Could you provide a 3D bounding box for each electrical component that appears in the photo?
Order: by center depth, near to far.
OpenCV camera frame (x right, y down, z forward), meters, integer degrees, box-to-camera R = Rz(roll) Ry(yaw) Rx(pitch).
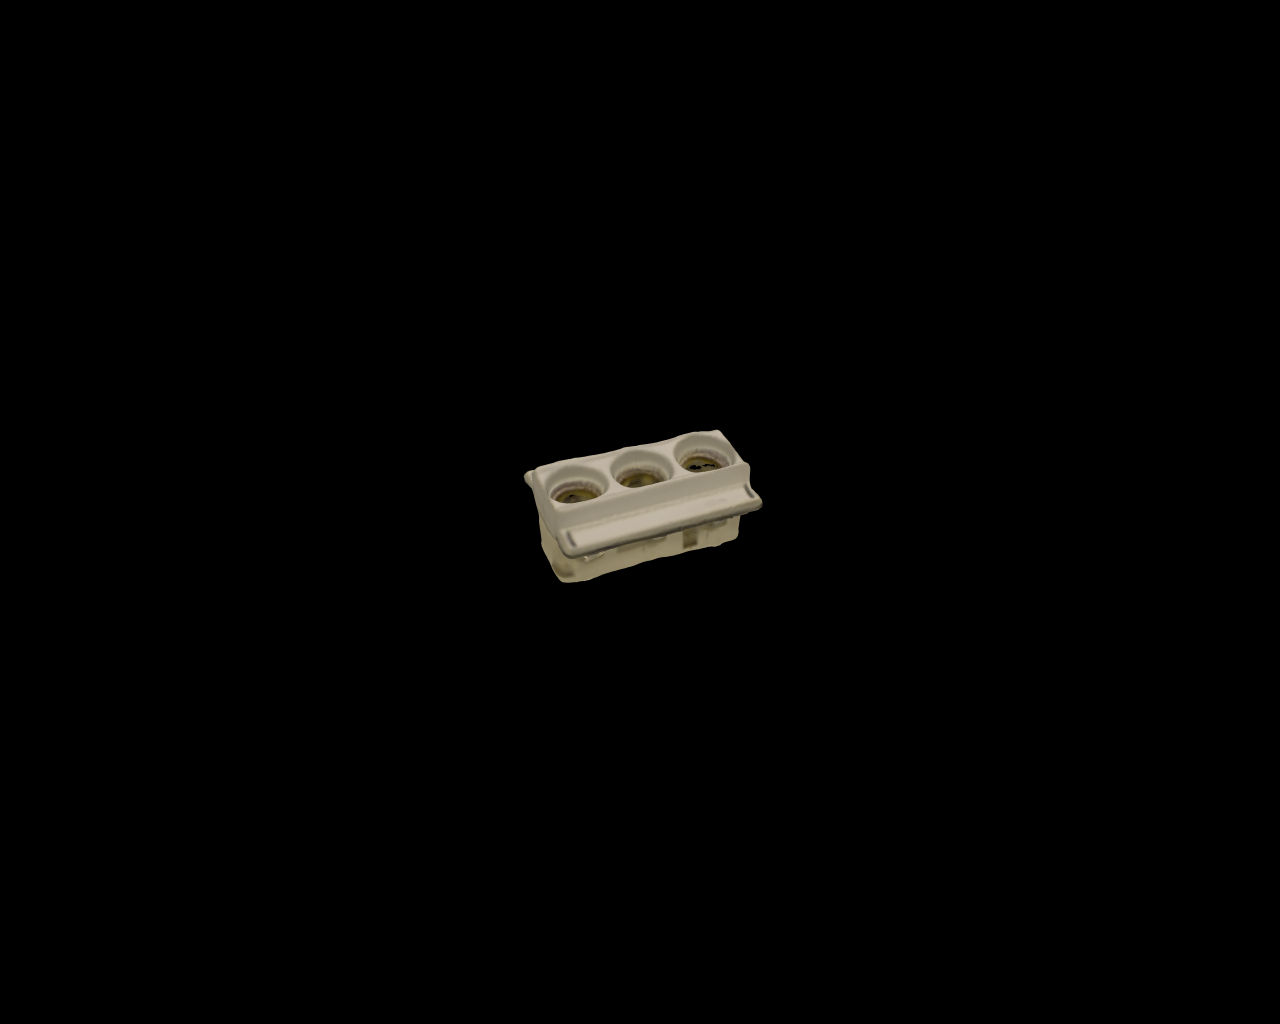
[{"bbox_3d":[0.001,-0.003,0.650,0.121,0.063,0.079,-14,40,-17],"label":"electrical component"}]
